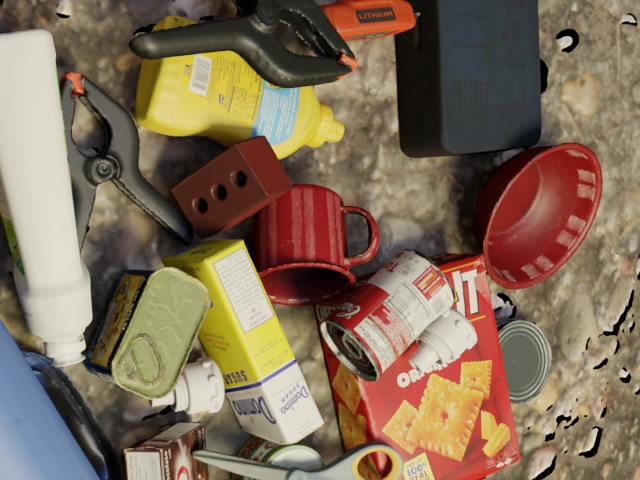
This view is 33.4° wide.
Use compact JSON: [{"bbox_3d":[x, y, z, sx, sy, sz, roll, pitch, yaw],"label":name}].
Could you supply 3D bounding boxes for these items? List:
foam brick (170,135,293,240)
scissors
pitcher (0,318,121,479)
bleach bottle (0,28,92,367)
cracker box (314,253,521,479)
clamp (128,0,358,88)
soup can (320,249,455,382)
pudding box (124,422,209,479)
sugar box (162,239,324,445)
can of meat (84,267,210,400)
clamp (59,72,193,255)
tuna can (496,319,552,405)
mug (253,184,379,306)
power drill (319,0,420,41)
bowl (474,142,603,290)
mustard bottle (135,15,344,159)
[{"bbox_3d":[-0.073,-0.044,0.891,0.053,0.078,0.051,59,26,3],"label":"foam brick"},{"bbox_3d":[-0.006,0.193,0.920,0.201,0.016,0.096,36,77,-20],"label":"scissors"},{"bbox_3d":[-0.247,0.144,0.793,0.145,0.149,0.243,-27,101,-12],"label":"pitcher"},{"bbox_3d":[-0.216,-0.029,0.809,0.068,0.103,0.251,-12,102,-19],"label":"bleach bottle"},{"bbox_3d":[0.096,0.133,1.015,0.163,0.072,0.214,-14,97,-29],"label":"cracker box"},{"bbox_3d":[-0.060,-0.179,0.893,0.209,0.036,0.164,31,60,-27],"label":"clamp"},{"bbox_3d":[0.059,0.064,0.919,0.102,0.069,0.068,-41,109,-20],"label":"soup can"},{"bbox_3d":[-0.122,0.215,0.879,0.090,0.039,0.113,-15,99,-75],"label":"pudding box"},{"bbox_3d":[-0.067,0.086,0.908,0.048,0.093,0.176,-27,103,-27],"label":"sugar box"},{"bbox_3d":[-0.144,0.073,0.867,0.057,0.084,0.102,28,76,-28],"label":"can of meat"},{"bbox_3d":[-0.170,-0.054,0.879,0.120,0.039,0.171,-11,100,-30],"label":"clamp"},{"bbox_3d":[0.195,0.124,1.096,0.086,0.034,0.086,0,90,-30],"label":"tuna can"},{"bbox_3d":[-0.006,0.001,0.928,0.093,0.117,0.081,47,36,-59],"label":"mug"},{"bbox_3d":[0.013,-0.277,0.976,0.184,0.057,0.187,-11,95,-30],"label":"power drill"},{"bbox_3d":[0.208,-0.033,1.071,0.161,0.055,0.162,-21,129,-28],"label":"bowl"},{"bbox_3d":[-0.062,-0.120,0.931,0.191,0.058,0.096,15,76,-29],"label":"mustard bottle"}]
